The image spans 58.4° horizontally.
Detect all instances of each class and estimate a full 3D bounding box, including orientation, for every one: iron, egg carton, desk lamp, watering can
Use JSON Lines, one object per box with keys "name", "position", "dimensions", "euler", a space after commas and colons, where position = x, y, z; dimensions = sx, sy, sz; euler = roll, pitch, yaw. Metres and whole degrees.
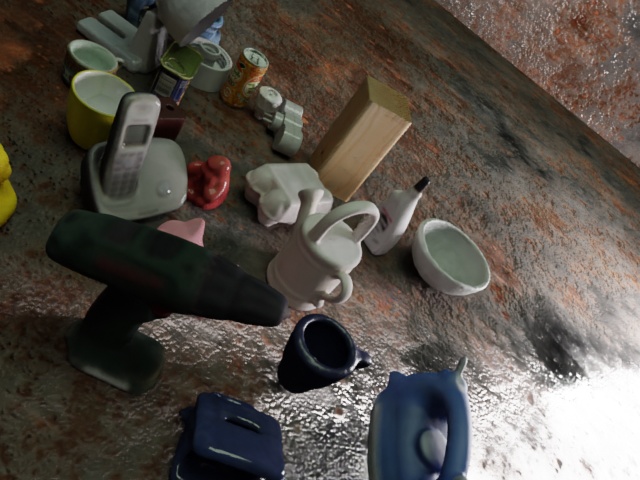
{"name": "iron", "position": [0.143, 0.269, 0.714], "dimensions": [0.119, 0.141, 0.258], "euler": [28, 39, -15]}
{"name": "egg carton", "position": [-0.051, -0.074, 0.954], "dimensions": [0.151, 0.069, 0.107], "euler": [-10, 59, -46]}
{"name": "desk lamp", "position": [-0.272, -0.386, 0.957], "dimensions": [0.203, 0.213, 0.118], "euler": [36, 37, -6]}
{"name": "watering can", "position": [0.006, 0.003, 0.821], "dimensions": [0.172, 0.193, 0.101], "euler": [50, 38, 13]}

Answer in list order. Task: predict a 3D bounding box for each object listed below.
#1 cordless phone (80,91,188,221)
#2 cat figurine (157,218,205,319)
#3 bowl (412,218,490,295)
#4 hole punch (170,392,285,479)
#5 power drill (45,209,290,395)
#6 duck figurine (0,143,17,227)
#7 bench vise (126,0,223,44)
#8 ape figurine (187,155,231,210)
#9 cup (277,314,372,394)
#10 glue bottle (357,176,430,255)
{"name": "cordless phone", "position": [-0.223, -0.113, 0.748], "dimensions": [0.148, 0.184, 0.094], "euler": [-21, 67, -49]}
{"name": "cat figurine", "position": [-0.163, 0.025, 0.717], "dimensions": [0.128, 0.117, 0.067], "euler": [28, 38, -16]}
{"name": "bowl", "position": [0.231, 0.044, 1.074], "dimensions": [0.168, 0.074, 0.167], "euler": [24, 40, -21]}
{"name": "hole punch", "position": [-0.094, 0.212, 0.609], "dimensions": [0.109, 0.091, 0.101], "euler": [27, 39, -17]}
{"name": "power drill", "position": [-0.172, 0.070, 0.587], "dimensions": [0.230, 0.208, 0.075], "euler": [30, 38, -14]}
{"name": "duck figurine", "position": [-0.380, -0.067, 0.647], "dimensions": [0.078, 0.086, 0.104], "euler": [15, 44, -30]}
{"name": "bench vise", "position": [-0.250, -0.461, 1.048], "dimensions": [0.208, 0.219, 0.121], "euler": [-2, 53, -42]}
{"name": "ape figurine", "position": [-0.164, -0.091, 0.854], "dimensions": [0.076, 0.092, 0.077], "euler": [14, 44, -31]}
{"name": "cup", "position": [-0.002, 0.159, 0.739], "dimensions": [0.118, 0.094, 0.091], "euler": [20, 41, -25]}
{"name": "glue bottle", "position": [0.135, -0.051, 1.005], "dimensions": [0.037, 0.173, 0.078], "euler": [-7, 57, -44]}
